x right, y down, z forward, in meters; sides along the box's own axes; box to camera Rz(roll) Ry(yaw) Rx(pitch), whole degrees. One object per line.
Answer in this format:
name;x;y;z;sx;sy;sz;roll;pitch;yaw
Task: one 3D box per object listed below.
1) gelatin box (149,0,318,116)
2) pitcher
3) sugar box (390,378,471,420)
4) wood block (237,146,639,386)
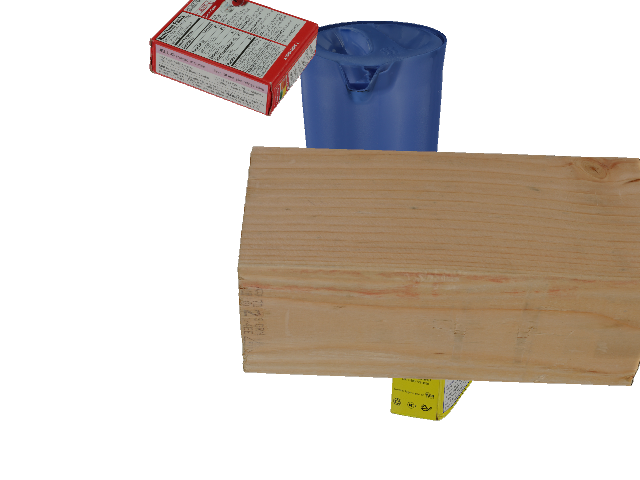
gelatin box;-0.056;-0.125;0.698;0.089;0.030;0.073;21;48;12
pitcher;0.050;-0.081;1.002;0.149;0.243;0.145;-19;31;-31
sugar box;0.088;0.035;0.790;0.048;0.176;0.093;6;17;23
wood block;0.063;0.014;0.567;0.206;0.091;0.090;2;-43;1
